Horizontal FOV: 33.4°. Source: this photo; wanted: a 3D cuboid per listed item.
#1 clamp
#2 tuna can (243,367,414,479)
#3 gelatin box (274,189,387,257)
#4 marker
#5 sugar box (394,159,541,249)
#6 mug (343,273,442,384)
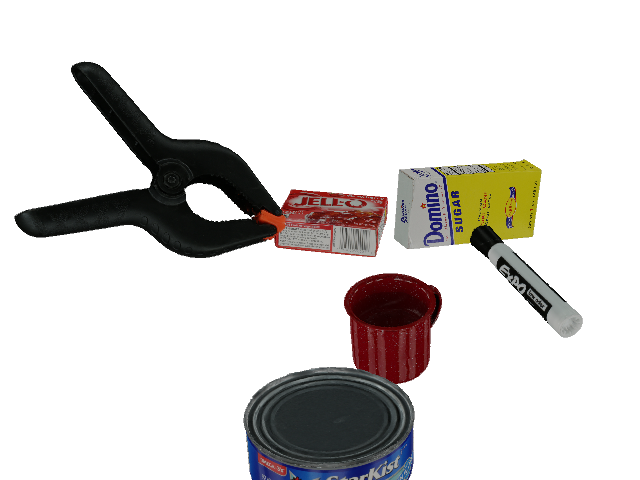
[{"bbox_3d":[-0.104,-0.047,0.701,0.171,0.120,0.039,12,-8,-18],"label":"clamp"},{"bbox_3d":[0.005,0.101,0.540,0.086,0.034,0.086,-2,25,1],"label":"tuna can"},{"bbox_3d":[0.010,-0.017,0.917,0.089,0.030,0.073,6,24,9],"label":"gelatin box"},{"bbox_3d":[0.139,0.025,0.737,0.020,0.020,0.121,0,31,-27],"label":"marker"},{"bbox_3d":[0.180,-0.044,1.305,0.176,0.093,0.048,-7,24,-21],"label":"sugar box"},{"bbox_3d":[0.081,0.088,1.108,0.117,0.081,0.093,-30,43,-32],"label":"mug"}]
